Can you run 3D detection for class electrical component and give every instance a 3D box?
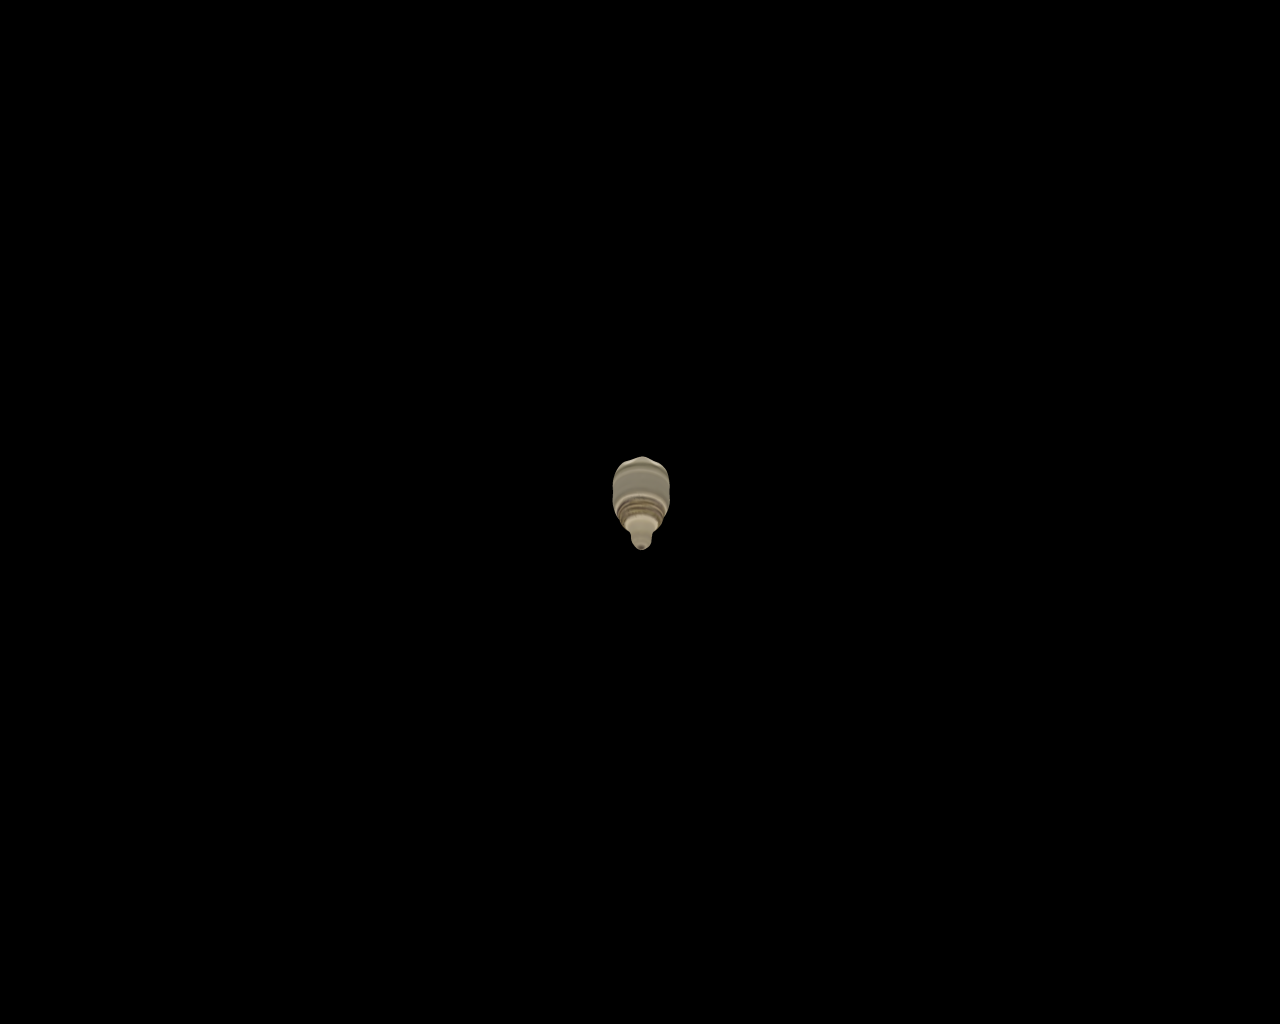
[{"bbox_3d":[0.001,-0.003,0.650,0.035,0.061,0.035,0,-38,0],"label":"electrical component"}]
